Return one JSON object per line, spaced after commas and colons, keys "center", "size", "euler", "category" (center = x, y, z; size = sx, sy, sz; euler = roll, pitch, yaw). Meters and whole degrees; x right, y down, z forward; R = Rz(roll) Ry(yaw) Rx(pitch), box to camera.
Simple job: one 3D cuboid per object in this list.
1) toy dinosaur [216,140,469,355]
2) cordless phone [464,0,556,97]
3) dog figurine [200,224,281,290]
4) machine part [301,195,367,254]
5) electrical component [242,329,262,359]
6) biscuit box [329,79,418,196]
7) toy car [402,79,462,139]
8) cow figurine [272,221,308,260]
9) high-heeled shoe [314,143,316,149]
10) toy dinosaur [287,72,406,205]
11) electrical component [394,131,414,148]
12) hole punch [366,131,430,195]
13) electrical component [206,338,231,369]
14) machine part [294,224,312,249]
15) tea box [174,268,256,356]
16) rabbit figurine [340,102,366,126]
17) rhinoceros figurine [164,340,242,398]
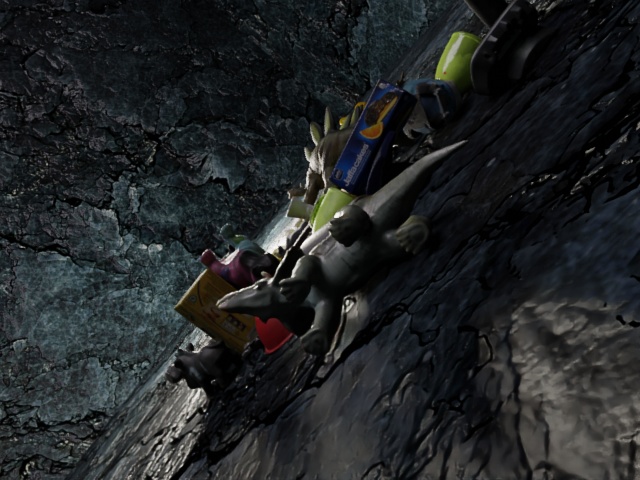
{"center": [0.041, 0.012, 0.726], "size": [0.405, 0.131, 0.192], "euler": [-41, 12, 15], "category": "toy dinosaur"}
{"center": [0.254, -0.332, 0.830], "size": [0.146, 0.184, 0.089], "euler": [-52, 14, -11], "category": "cordless phone"}
{"center": [-0.131, 0.074, 1.115], "size": [0.108, 0.219, 0.191], "euler": [-51, -25, -26], "category": "dog figurine"}
{"center": [0.039, -0.002, 0.876], "size": [0.243, 0.079, 0.079], "euler": [-40, 14, 49], "category": "machine part"}
{"center": [-0.114, 0.183, 1.028], "size": [0.094, 0.021, 0.063], "euler": [-48, 10, 7], "category": "electrical component"}
{"center": [0.093, -0.177, 0.957], "size": [0.059, 0.063, 0.202], "euler": [3, -63, -58], "category": "biscuit box"}
{"center": [0.211, -0.260, 1.015], "size": [0.103, 0.109, 0.162], "euler": [-27, 12, -16], "category": "toy car"}
{"center": [-0.057, 0.015, 1.287], "size": [0.167, 0.068, 0.098], "euler": [-47, 16, 25], "category": "cow figurine"}
{"center": [0.087, -0.245, 1.375], "size": [0.145, 0.086, 0.249], "euler": [5, 25, 23], "category": "high-heeled shoe"}
{"center": [0.043, -0.185, 1.151], "size": [0.471, 0.105, 0.198], "euler": [-24, 69, 55], "category": "toy dinosaur"}
{"center": [0.171, -0.234, 1.120], "size": [0.045, 0.102, 0.078], "euler": [-144, 69, -85], "category": "electrical component"}
{"center": [0.117, -0.107, 0.897], "size": [0.115, 0.092, 0.142], "euler": [-48, 13, 36], "category": "hole punch"}
{"center": [-0.208, 0.228, 1.180], "size": [0.134, 0.058, 0.115], "euler": [-38, 17, 53], "category": "electrical component"}
{"center": [-0.002, -0.003, 1.131], "size": [0.179, 0.056, 0.179], "euler": [-49, 9, 11], "category": "machine part"}
{"center": [-0.196, 0.149, 1.090], "size": [0.098, 0.169, 0.068], "euler": [-54, 10, -29], "category": "tea box"}
{"center": [0.133, -0.250, 1.252], "size": [0.122, 0.162, 0.173], "euler": [-29, 38, 33], "category": "rabbit figurine"}
{"center": [-0.241, 0.255, 1.072], "size": [0.190, 0.112, 0.073], "euler": [-30, 23, 43], "category": "rhinoceros figurine"}
